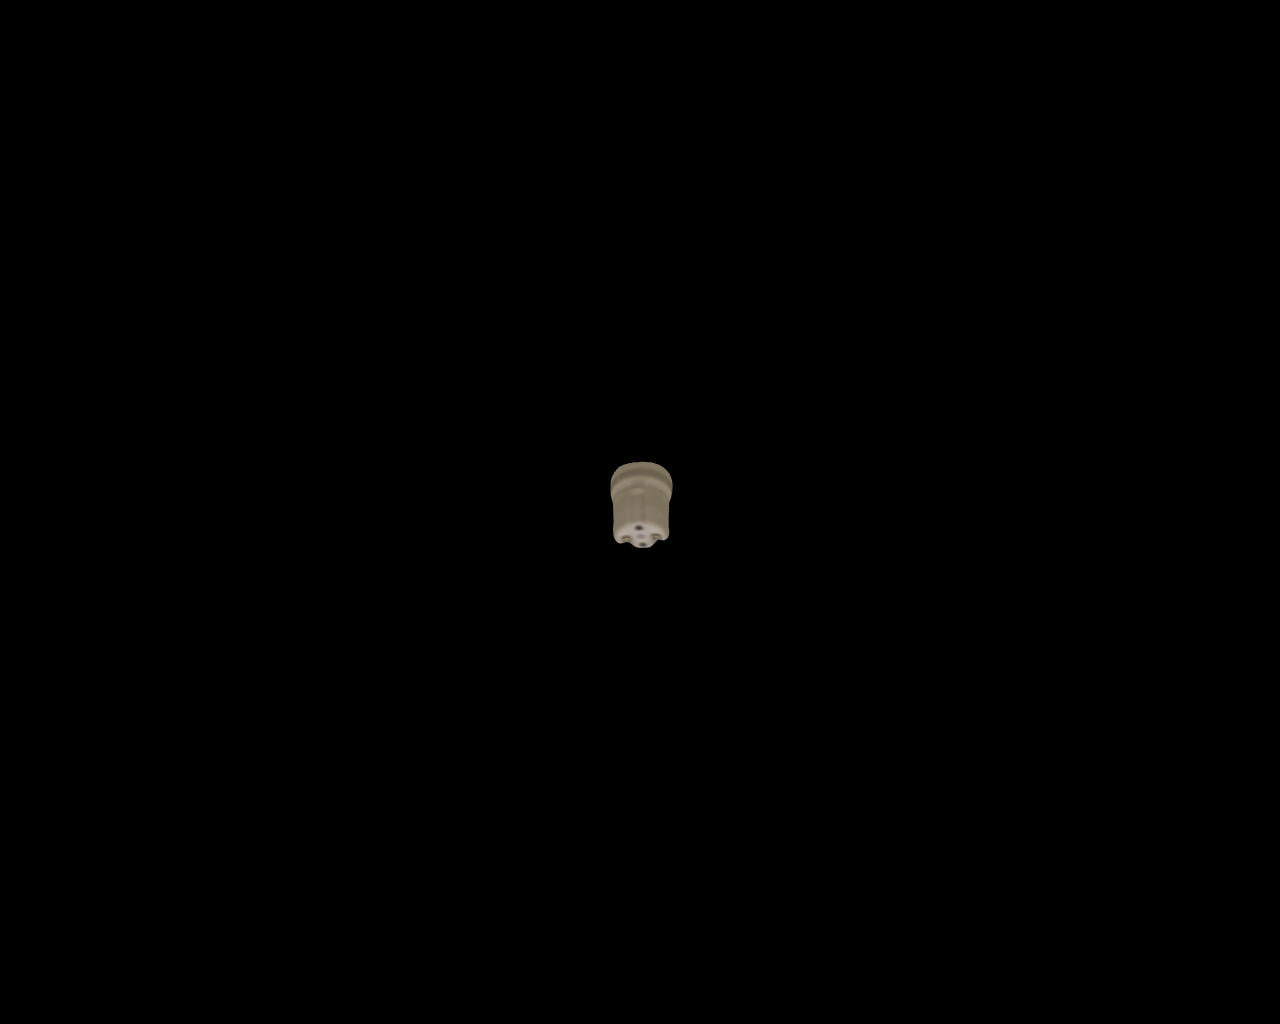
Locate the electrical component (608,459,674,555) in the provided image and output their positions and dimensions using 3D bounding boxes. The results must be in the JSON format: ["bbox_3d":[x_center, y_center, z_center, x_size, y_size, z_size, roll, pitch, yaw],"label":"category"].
[{"bbox_3d":[0.001,-0.003,0.650,0.040,0.046,0.040,0,-39,0],"label":"electrical component"}]
